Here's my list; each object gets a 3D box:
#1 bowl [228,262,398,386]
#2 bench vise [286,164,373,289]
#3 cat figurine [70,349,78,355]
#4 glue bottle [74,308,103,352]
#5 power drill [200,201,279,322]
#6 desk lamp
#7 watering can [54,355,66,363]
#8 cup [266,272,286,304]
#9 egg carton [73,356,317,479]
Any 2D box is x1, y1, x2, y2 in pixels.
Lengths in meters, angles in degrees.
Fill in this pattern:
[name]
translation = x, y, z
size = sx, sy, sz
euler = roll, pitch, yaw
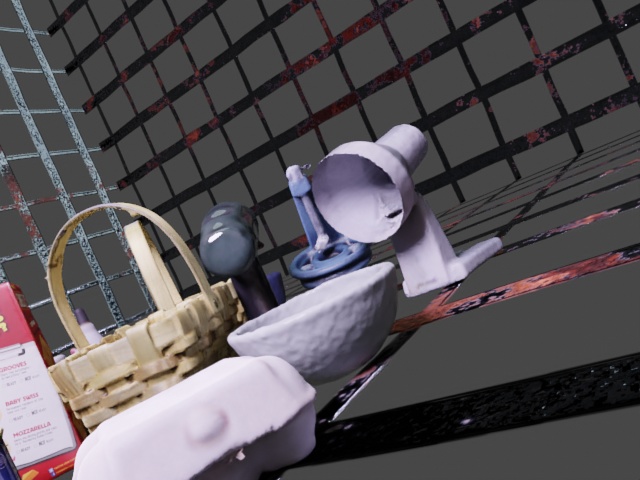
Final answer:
[bowl]
translation = 0.005, 0.086, 0.525
size = 0.167, 0.075, 0.167
euler = -24, 1, 1
[bench vise]
translation = -0.003, 0.008, 0.807
size = 0.122, 0.220, 0.207
euler = -24, 1, -17
[cat figurine]
translation = -0.404, 0.242, 0.989
size = 0.127, 0.118, 0.067
euler = -24, 1, 18
[glue bottle]
translation = -0.353, 0.189, 0.915
size = 0.078, 0.173, 0.037
euler = -24, 1, -17
[power drill]
translation = -0.080, 0.050, 0.674
size = 0.075, 0.208, 0.229
euler = -24, 1, -3
[desk lamp]
translation = 0.109, -0.038, 0.728
size = 0.117, 0.213, 0.204
euler = -23, 1, 43
[watering can]
translation = -0.437, 0.216, 0.869
size = 0.100, 0.194, 0.173
euler = -24, 1, 17
[cup]
translation = -0.103, 0.119, 1.037
size = 0.091, 0.095, 0.118
euler = -24, 1, 31
[egg carton]
translation = -0.077, 0.127, 0.359
size = 0.151, 0.069, 0.107
euler = -24, 1, -27
